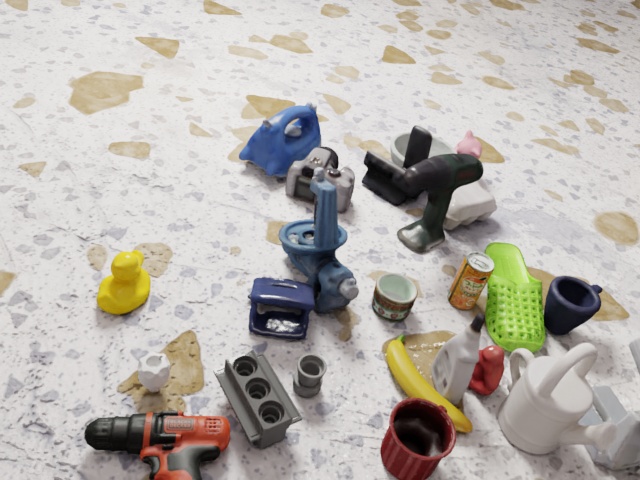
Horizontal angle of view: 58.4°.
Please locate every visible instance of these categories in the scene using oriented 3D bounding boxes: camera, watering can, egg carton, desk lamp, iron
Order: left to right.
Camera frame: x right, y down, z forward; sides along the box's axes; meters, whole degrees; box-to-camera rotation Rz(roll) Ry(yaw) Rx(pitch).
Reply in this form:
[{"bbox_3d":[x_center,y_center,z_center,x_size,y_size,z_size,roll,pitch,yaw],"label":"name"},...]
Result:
[{"bbox_3d":[-0.063,-0.246,1.291,0.118,0.141,0.259,30,43,19],"label":"iron"},{"bbox_3d":[0.013,-0.148,1.233,0.143,0.101,0.137,18,41,6],"label":"camera"},{"bbox_3d":[0.311,-0.081,1.263,0.151,0.069,0.107,-16,49,-30],"label":"egg carton"},{"bbox_3d":[0.347,0.224,0.830,0.172,0.194,0.101,35,45,23],"label":"watering can"},{"bbox_3d":[0.470,0.247,0.822,0.118,0.213,0.203,-1,43,-16],"label":"desk lamp"}]

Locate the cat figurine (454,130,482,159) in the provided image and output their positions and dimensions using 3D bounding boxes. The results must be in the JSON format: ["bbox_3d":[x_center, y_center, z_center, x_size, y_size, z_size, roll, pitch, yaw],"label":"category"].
[{"bbox_3d":[0.358,-0.221,1.398,0.067,0.118,0.128,16,41,3],"label":"cat figurine"}]

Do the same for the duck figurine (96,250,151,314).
[{"bbox_3d":[-0.314,0.060,0.916,0.077,0.086,0.105,20,41,8],"label":"duck figurine"}]

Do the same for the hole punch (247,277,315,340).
[{"bbox_3d":[-0.065,0.097,0.940,0.109,0.091,0.101,8,41,-6],"label":"hole punch"}]

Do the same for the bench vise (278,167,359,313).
[{"bbox_3d":[0.017,-0.001,0.975,0.206,0.220,0.122,38,46,26],"label":"bench vise"}]

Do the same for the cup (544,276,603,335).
[{"bbox_3d":[0.459,0.124,1.051,0.118,0.095,0.091,-13,47,-27],"label":"cup"}]

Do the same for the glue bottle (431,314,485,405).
[{"bbox_3d":[0.215,0.173,0.868,0.037,0.173,0.078,4,41,-11],"label":"glue bottle"}]

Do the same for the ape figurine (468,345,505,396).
[{"bbox_3d":[0.263,0.200,0.912,0.076,0.092,0.077,-1,43,-16],"label":"ape figurine"}]

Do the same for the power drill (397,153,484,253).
[{"bbox_3d":[0.225,-0.081,1.132,0.230,0.208,0.075,-25,53,-36],"label":"power drill"}]

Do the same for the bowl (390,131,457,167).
[{"bbox_3d":[0.239,-0.183,1.355,0.167,0.075,0.167,8,41,-7],"label":"bowl"}]

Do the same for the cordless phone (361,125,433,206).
[{"bbox_3d":[0.174,-0.185,1.254,0.147,0.185,0.094,33,44,21],"label":"cordless phone"}]
